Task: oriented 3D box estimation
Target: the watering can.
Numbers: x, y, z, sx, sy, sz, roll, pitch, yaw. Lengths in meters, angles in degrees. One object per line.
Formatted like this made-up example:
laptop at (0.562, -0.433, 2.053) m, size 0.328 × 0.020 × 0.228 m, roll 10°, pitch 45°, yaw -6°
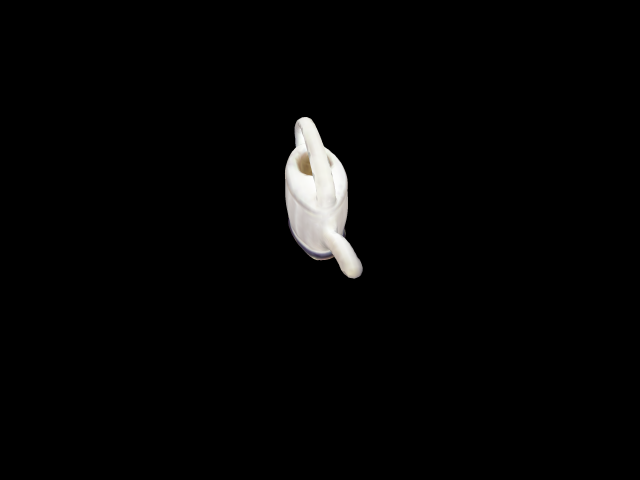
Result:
watering can at (0.003, -0.043, 0.850) m, size 0.104 × 0.355 × 0.219 m, roll -10°, pitch -35°, yaw -7°
